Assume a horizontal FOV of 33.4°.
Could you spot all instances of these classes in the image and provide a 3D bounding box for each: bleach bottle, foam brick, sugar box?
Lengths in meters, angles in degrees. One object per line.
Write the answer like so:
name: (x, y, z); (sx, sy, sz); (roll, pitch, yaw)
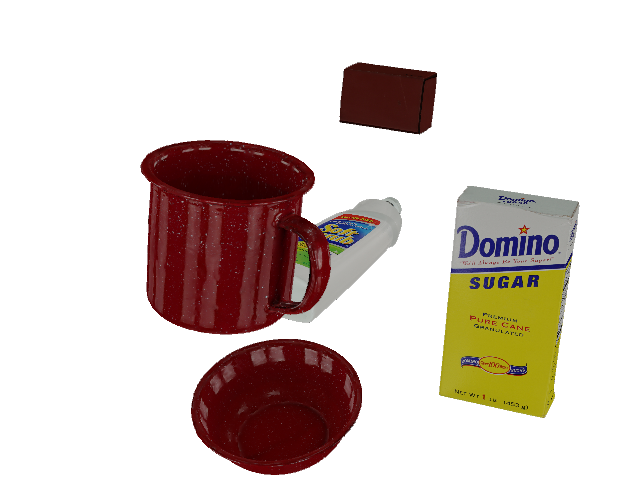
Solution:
bleach bottle: (0.019, 0.008, 1.316); (0.103, 0.068, 0.250); (17, 35, 29)
foam brick: (0.062, -0.131, 0.978); (0.078, 0.051, 0.053); (11, 18, 17)
sugar box: (0.151, 0.050, 0.866); (0.093, 0.176, 0.048); (9, 23, 19)

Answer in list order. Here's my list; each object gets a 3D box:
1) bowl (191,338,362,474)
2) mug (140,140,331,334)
bowl: (-0.038, 0.167, 1.010); (0.162, 0.055, 0.162); (-5, 38, 4)
mug: (-0.043, 0.002, 0.579); (0.117, 0.081, 0.093); (21, 28, 29)
